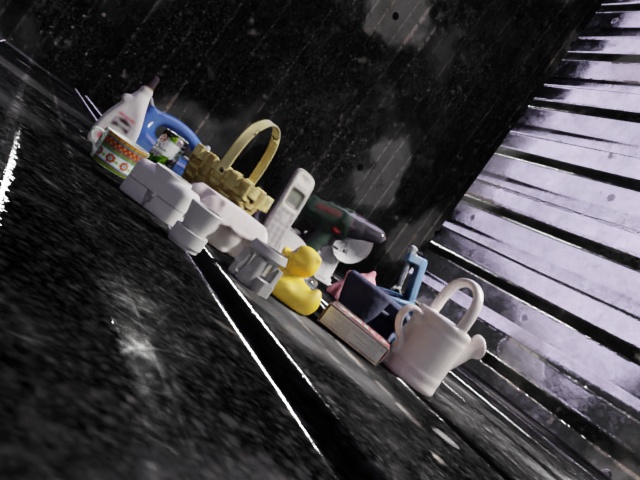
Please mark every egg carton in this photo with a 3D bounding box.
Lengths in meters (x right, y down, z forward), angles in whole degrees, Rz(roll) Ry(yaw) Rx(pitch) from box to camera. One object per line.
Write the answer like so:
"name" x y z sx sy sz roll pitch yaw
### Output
"egg carton" -0.151 -0.026 0.883 0.107 0.069 0.151 36 0 43

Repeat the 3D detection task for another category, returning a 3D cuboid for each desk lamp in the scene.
"desk lamp" 0.040 0.020 1.675 0.118 0.213 0.202 36 0 -29

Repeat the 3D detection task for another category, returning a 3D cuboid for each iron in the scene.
"iron" -0.327 -0.199 1.289 0.259 0.141 0.118 36 0 -16

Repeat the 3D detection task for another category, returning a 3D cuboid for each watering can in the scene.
"watering can" 0.199 0.150 0.937 0.100 0.194 0.174 36 0 43

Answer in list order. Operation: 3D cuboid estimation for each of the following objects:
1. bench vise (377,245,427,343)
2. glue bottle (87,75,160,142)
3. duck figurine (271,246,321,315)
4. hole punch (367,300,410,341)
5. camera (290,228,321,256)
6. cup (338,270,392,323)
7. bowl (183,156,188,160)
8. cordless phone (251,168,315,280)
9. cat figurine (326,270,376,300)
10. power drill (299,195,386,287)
"bench vise" 0.201 0.134 1.364 0.208 0.219 0.121 36 0 -30
"glue bottle" -0.359 -0.240 1.083 0.078 0.173 0.037 36 0 -26
"duck figurine" -0.031 0.051 0.833 0.104 0.086 0.078 36 0 31
"hole punch" 0.107 0.147 1.109 0.108 0.091 0.101 36 0 1
"camera" -0.066 0.014 1.510 0.143 0.101 0.137 36 0 5
"cup" 0.060 0.111 1.027 0.092 0.095 0.117 36 0 -27
"bowl" -0.298 -0.138 1.461 0.167 0.074 0.167 36 0 0
"cordless phone" -0.047 -0.023 1.010 0.148 0.185 0.093 36 0 -44
"cat figurine" 0.096 0.121 1.503 0.128 0.117 0.067 36 0 -44
"power drill" 0.013 0.005 1.384 0.229 0.208 0.076 36 0 4
